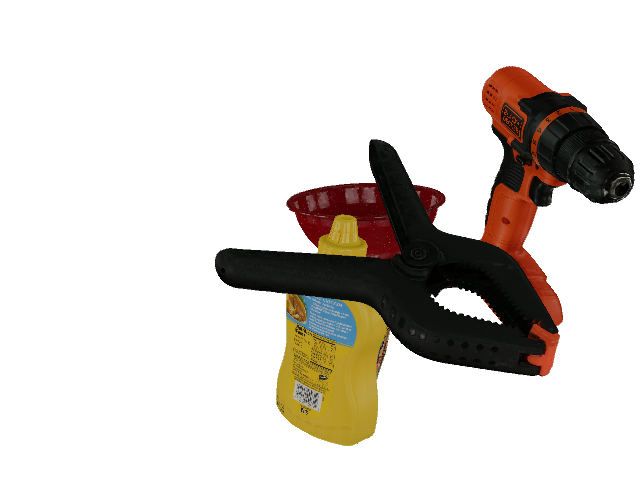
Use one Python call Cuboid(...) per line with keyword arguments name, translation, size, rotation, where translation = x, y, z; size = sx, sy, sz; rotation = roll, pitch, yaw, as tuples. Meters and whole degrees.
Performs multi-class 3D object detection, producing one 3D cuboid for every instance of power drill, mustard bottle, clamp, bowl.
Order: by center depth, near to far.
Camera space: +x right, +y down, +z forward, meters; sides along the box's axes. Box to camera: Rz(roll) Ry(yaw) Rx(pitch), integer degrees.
Cuboid(name="clamp", translation=(0.049, 0.023, 0.663), size=(0.164, 0.036, 0.210), rotation=(-32, 53, -27))
Cuboid(name="power drill", translation=(0.173, -0.024, 0.842), size=(0.057, 0.188, 0.184), rotation=(-3, 32, -17))
Cuboid(name="mustard bottle", translation=(0.012, 0.071, 0.908), size=(0.096, 0.192, 0.058), rotation=(22, 25, 40))
Cuboid(name="bowl", translation=(0.047, -0.017, 1.085), size=(0.162, 0.055, 0.162), rotation=(-3, 14, 1))

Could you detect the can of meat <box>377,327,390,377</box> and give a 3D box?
Cuboid(name="can of meat", translation=(0.054, 0.110, 1.271), size=(0.057, 0.084, 0.102), rotation=(13, 26, 9))
